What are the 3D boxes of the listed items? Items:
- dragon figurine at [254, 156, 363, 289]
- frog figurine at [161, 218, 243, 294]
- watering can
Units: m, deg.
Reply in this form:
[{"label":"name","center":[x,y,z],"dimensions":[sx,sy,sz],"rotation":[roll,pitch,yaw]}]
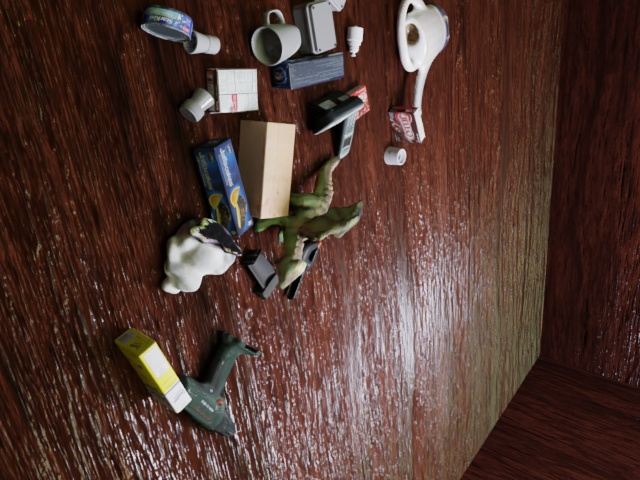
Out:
[{"label":"dragon figurine","center":[0.004,-0.061,1.214],"dimensions":[0.244,0.417,0.120],"rotation":[13,-33,43]},{"label":"frog figurine","center":[-0.252,0.039,1.052],"dimensions":[0.136,0.157,0.125],"rotation":[19,32,-44]},{"label":"watering can","center":[0.305,-0.566,1.548],"dimensions":[0.104,0.340,0.228],"rotation":[12,40,38]}]
